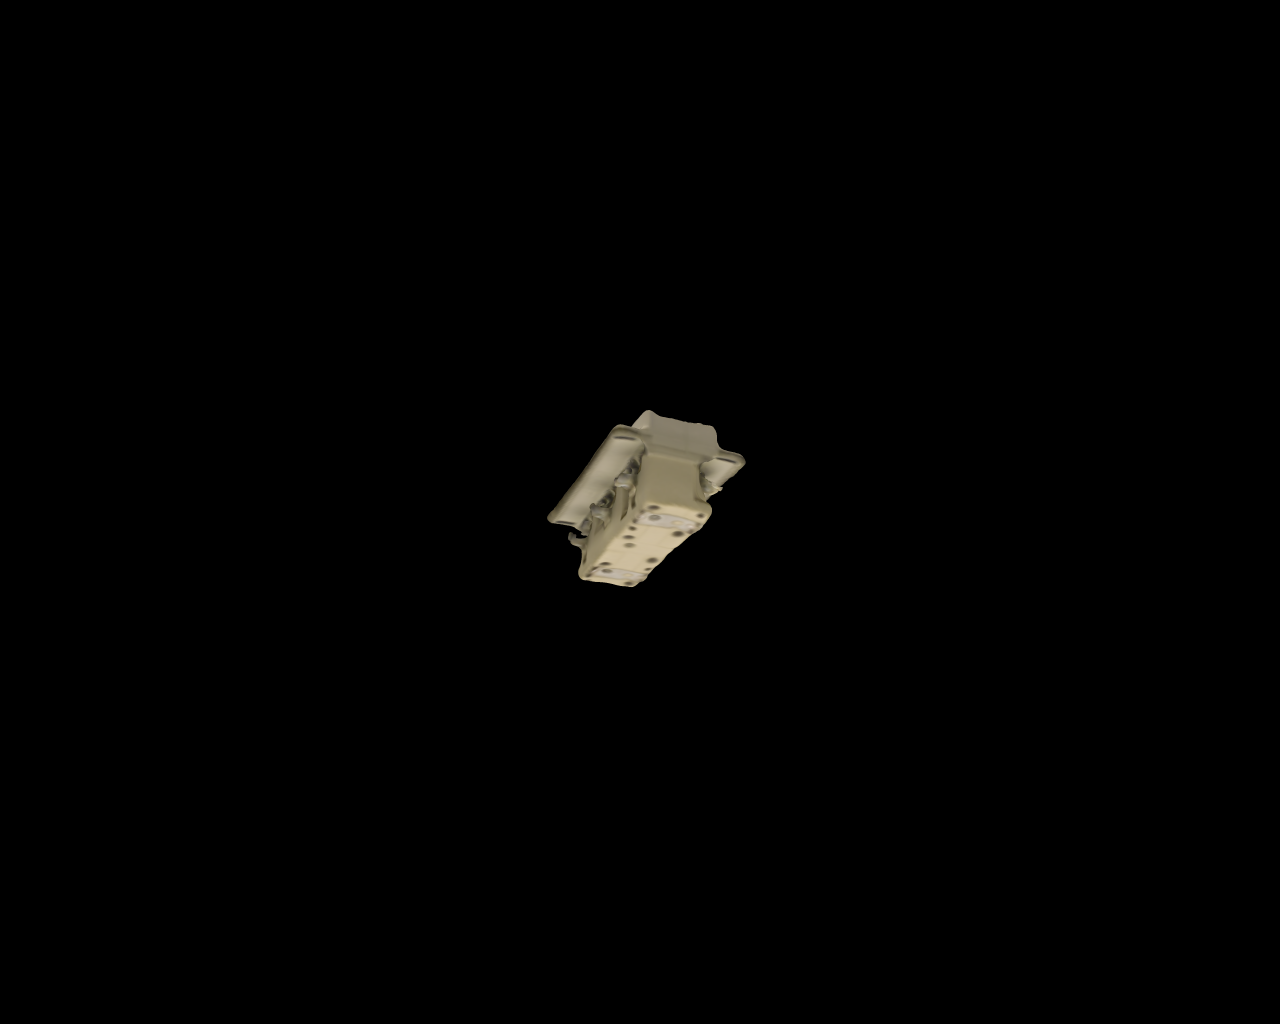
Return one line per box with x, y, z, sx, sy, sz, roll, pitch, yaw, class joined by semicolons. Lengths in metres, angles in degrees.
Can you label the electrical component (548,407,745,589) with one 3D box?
0.001;-0.003;0.650;0.079;0.063;0.121;11;-29;-21;electrical component
